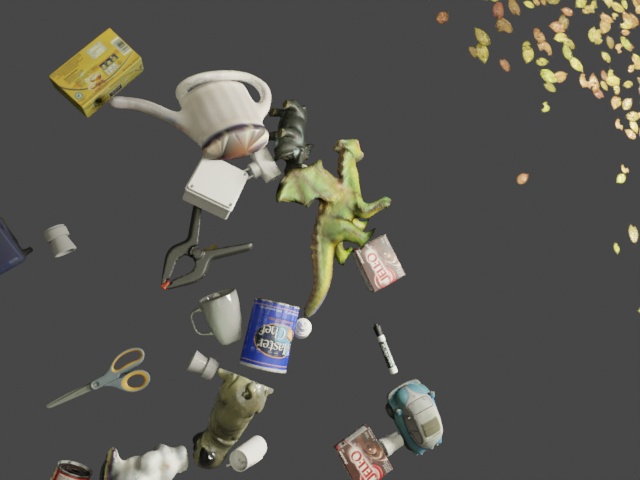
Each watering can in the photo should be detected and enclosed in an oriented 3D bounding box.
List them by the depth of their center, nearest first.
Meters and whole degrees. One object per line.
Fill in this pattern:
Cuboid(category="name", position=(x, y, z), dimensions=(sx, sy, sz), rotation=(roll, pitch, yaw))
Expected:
Cuboid(category="watering can", position=(-0.256, -0.268, 1.125), dimensions=(0.350, 0.102, 0.227), rotation=(-20, 69, -23))

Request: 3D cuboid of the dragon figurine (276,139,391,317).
Cuboid(category="dragon figurine", position=(0.004, -0.058, 1.156), dimensions=(0.241, 0.121, 0.416), rotation=(38, 71, -13))

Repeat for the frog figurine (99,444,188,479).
Cuboid(category="frog figurine", position=(-0.338, 0.461, 0.996), dimensions=(0.159, 0.125, 0.135), rotation=(12, 112, -23))
